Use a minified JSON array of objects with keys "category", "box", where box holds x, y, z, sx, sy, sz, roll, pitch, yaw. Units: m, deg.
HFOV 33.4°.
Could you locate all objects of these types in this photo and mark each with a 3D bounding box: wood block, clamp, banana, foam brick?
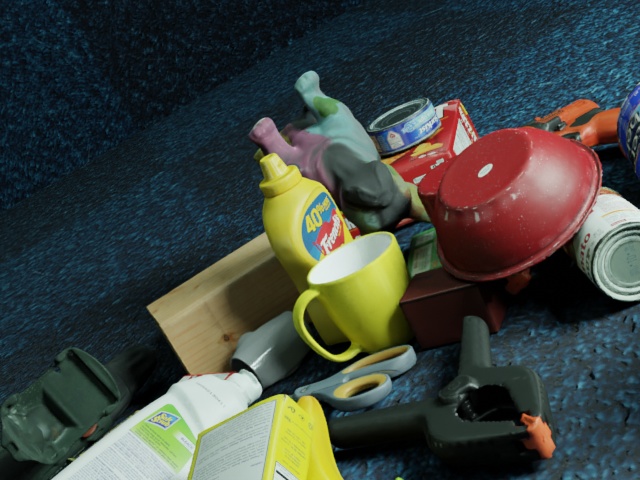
[{"category":"wood block","box":[-0.070,0.061,1.143,0.206,0.091,0.090,-32,18,-11]},{"category":"clamp","box":[0.190,-0.024,0.964,0.171,0.120,0.039,-49,-14,-44]},{"category":"clamp","box":[0.098,0.128,0.794,0.164,0.036,0.210,-34,17,-10]},{"category":"banana","box":[0.010,0.174,0.779,0.069,0.037,0.198,-52,23,-5]},{"category":"foam brick","box":[0.119,0.055,0.937,0.078,0.051,0.053,-17,21,31]}]

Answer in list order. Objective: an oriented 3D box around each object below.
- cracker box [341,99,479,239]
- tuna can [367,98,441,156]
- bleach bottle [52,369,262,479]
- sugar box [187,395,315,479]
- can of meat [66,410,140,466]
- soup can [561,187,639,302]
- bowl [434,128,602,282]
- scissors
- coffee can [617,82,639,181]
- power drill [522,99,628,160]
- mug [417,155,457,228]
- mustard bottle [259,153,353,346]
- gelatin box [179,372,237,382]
[{"category":"cracker box","box":[0.105,-0.087,1.312,0.164,0.072,0.213,-22,19,19]},{"category":"tuna can","box":[0.100,-0.136,1.278,0.086,0.033,0.086,-26,17,8]},{"category":"bleach bottle","box":[-0.138,0.195,0.881,0.250,0.103,0.068,-37,-21,-34]},{"category":"sugar box","box":[-0.058,0.199,0.752,0.093,0.048,0.176,-30,32,29]},{"category":"can of meat","box":[-0.168,0.202,0.967,0.083,0.057,0.102,-37,19,-29]},{"category":"soup can","box":[0.239,0.002,0.870,0.068,0.068,0.102,-27,18,5]},{"category":"bowl","box":[0.153,-0.043,0.905,0.162,0.055,0.162,-31,32,22]},{"category":"scissors","box":[-0.008,0.143,0.940,0.202,0.016,0.096,-24,12,14]},{"category":"coffee can","box":[0.318,-0.081,0.920,0.103,0.103,0.140,-24,18,15]},{"category":"power drill","box":[0.274,-0.104,1.097,0.184,0.057,0.188,-31,18,-30]},{"category":"mug","box":[0.153,-0.040,1.046,0.093,0.081,0.117,-5,32,48]},{"category":"mustard bottle","box":[-0.006,0.001,1.042,0.058,0.191,0.096,-16,22,35]},{"category":"gelatin box","box":[-0.123,0.164,1.042,0.089,0.030,0.073,-12,26,45]}]
